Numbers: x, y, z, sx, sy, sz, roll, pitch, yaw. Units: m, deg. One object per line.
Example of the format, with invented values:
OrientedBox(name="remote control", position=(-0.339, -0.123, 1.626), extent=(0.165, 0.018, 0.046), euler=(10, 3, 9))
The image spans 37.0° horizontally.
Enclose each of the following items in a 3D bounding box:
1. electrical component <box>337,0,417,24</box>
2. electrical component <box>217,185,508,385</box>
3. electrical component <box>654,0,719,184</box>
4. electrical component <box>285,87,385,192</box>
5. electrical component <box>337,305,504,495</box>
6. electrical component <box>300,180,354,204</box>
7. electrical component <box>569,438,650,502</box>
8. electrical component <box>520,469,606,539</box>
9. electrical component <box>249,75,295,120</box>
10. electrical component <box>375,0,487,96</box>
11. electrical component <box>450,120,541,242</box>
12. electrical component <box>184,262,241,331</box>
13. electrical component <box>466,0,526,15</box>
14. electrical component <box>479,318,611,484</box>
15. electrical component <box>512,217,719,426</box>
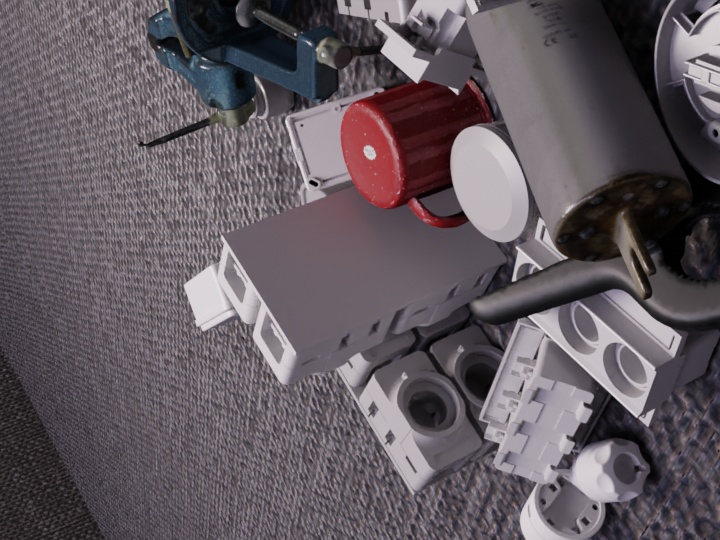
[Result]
OrientedBox(name="electrical component", position=(0.023, -0.210, 0.756), extent=(0.089, 0.050, 0.055), euler=(27, 133, 53))
OrientedBox(name="electrical component", position=(0.000, 0.000, 0.805), extent=(0.105, 0.186, 0.060), euler=(56, 151, 22))
OrientedBox(name="electrical component", position=(0.186, -0.095, 0.525), extent=(0.099, 0.064, 0.099), euler=(42, 144, 41))
OrientedBox(name="electrical component", position=(-0.006, -0.107, 0.856), extent=(0.061, 0.096, 0.061), euler=(-104, -4, -81))
OrientedBox(name="electrical component", position=(0.045, 0.068, 0.865), extent=(0.186, 0.105, 0.060), euler=(57, 152, 19))
OrientedBox(name="electrical component", position=(-0.010, -0.037, 0.937), extent=(0.054, 0.059, 0.095), euler=(33, 137, 49))
OrientedBox(name="electrical component", position=(0.171, 0.142, 0.758), extent=(0.043, 0.043, 0.062), euler=(65, 155, 5))
OrientedBox(name="electrical component", position=(0.152, 0.185, 0.815), extent=(0.055, 0.055, 0.047), euler=(55, 155, 23))
OrientedBox(name="electrical component", position=(-0.095, -0.160, 0.999), extent=(0.043, 0.062, 0.043), euler=(42, 144, 41))
OrientedBox(name="electrical component", position=(0.055, -0.157, 0.712), extent=(0.042, 0.081, 0.063), euler=(46, 117, 33))
OrientedBox(name="electrical component", position=(0.102, -0.063, 0.721), extent=(0.080, 0.051, 0.080), euler=(42, 143, 41))
OrientedBox(name="electrical component", position=(-0.114, 0.015, 1.115), extent=(0.109, 0.109, 0.056), euler=(-26, 84, 63))
OrientedBox(name="electrical component", position=(0.097, -0.187, 0.557), extent=(0.063, 0.121, 0.078), euler=(-27, 85, 61))
OrientedBox(name="electrical component", position=(0.132, 0.093, 0.755), extent=(0.079, 0.063, 0.121), euler=(18, 139, 5))
OrientedBox(name="electrical component", position=(0.157, 0.026, 0.672), extent=(0.121, 0.063, 0.078), euler=(46, 146, 36))
